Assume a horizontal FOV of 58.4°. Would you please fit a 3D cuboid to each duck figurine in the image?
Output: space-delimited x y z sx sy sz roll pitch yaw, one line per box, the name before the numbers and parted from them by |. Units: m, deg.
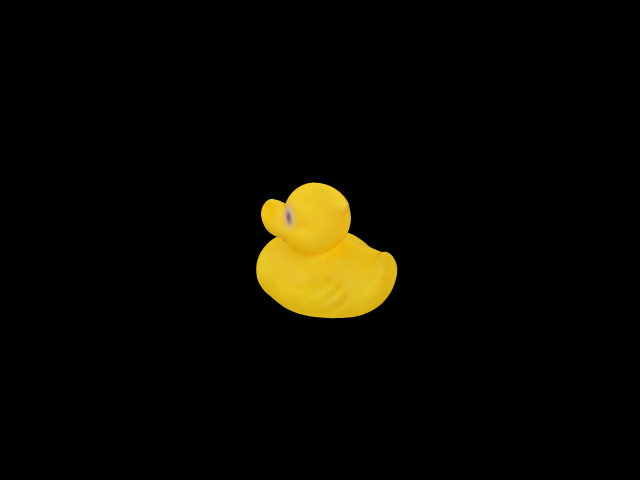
duck figurine | 0.004 0.001 0.400 0.104 0.086 0.077 14 43 15
